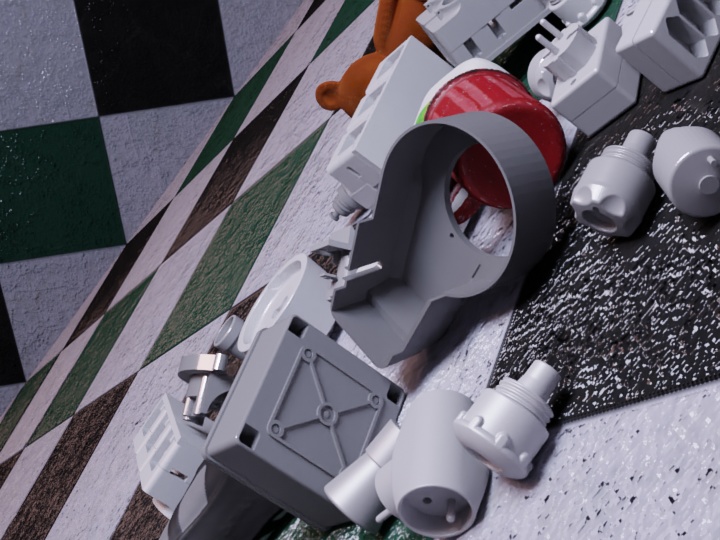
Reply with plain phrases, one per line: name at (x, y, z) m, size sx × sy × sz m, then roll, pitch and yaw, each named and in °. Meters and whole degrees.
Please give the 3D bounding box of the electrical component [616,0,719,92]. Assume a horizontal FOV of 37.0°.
electrical component at (0.200, -0.162, 0.710) m, size 0.083 × 0.047 × 0.076 m, roll -61°, pitch 18°, yaw -19°

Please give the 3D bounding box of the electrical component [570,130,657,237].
electrical component at (0.155, -0.054, 0.635) m, size 0.062 × 0.043 × 0.043 m, roll -59°, pitch 17°, yaw -17°

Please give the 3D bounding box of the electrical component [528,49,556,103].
electrical component at (0.151, -0.152, 0.834) m, size 0.043 × 0.043 × 0.062 m, roll -53°, pitch 15°, yaw 7°

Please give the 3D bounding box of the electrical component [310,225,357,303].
electrical component at (0.000, 0.000, 0.916) m, size 0.042 × 0.081 × 0.063 m, roll 165°, pitch 115°, yaw -65°

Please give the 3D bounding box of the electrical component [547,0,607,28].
electrical component at (0.173, -0.233, 0.895) m, size 0.048 × 0.062 × 0.048 m, roll -49°, pitch 18°, yaw 22°

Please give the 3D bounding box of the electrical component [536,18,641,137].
electrical component at (0.154, -0.147, 0.756) m, size 0.047 × 0.077 × 0.065 m, roll -38°, pitch 23°, yaw 45°

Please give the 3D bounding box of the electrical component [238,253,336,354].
electrical component at (-0.058, 0.046, 1.000) m, size 0.108 × 0.060 × 0.108 m, roll -48°, pitch 18°, yaw 21°

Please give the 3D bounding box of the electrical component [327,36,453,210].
electrical component at (0.041, -0.130, 1.013) m, size 0.062 × 0.089 × 0.150 m, roll -31°, pitch 29°, yaw 54°

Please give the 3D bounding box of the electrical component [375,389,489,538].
electrical component at (0.035, 0.121, 0.628) m, size 0.079 × 0.043 × 0.077 m, roll -44°, pitch 20°, yaw 32°

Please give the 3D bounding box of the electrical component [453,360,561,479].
electrical component at (0.084, 0.077, 0.580) m, size 0.062 × 0.048 × 0.048 m, roll -51°, pitch 15°, yaw -12°

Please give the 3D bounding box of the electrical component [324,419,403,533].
electrical component at (0.014, 0.127, 0.681) m, size 0.065 × 0.044 × 0.044 m, roll -50°, pitch 17°, yaw 0°

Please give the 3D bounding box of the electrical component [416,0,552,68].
electrical component at (0.143, -0.263, 0.965) m, size 0.186 × 0.060 × 0.105 m, roll -39°, pitch 19°, yaw 8°

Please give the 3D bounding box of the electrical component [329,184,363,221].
electrical component at (-0.004, -0.082, 1.132) m, size 0.078 × 0.040 × 0.040 m, roll -48°, pitch 18°, yaw 24°

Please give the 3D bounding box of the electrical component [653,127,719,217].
electrical component at (0.179, -0.058, 0.583) m, size 0.040 × 0.040 × 0.078 m, roll -49°, pitch 17°, yaw 19°

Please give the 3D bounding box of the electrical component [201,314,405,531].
electrical component at (-0.037, 0.106, 0.745) m, size 0.056 × 0.109 × 0.108 m, roll -30°, pitch 30°, yaw 50°

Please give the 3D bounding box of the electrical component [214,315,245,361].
electrical component at (-0.127, 0.077, 1.156) m, size 0.040 × 0.046 × 0.040 m, roll -49°, pitch 18°, yaw 21°

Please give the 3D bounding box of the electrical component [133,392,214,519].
electrical component at (-0.146, 0.173, 0.946) m, size 0.061 × 0.089 × 0.150 m, roll -56°, pitch 17°, yaw -2°
